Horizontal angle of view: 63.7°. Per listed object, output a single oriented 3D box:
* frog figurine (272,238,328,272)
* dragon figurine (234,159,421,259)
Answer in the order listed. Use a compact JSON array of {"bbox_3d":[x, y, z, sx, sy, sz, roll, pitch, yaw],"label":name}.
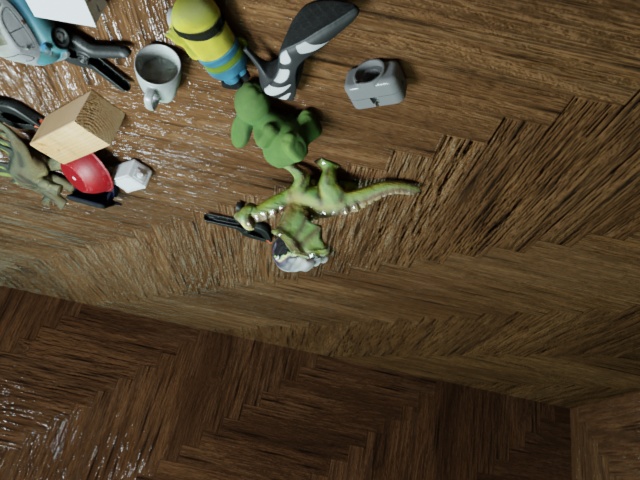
[{"bbox_3d":[-0.061,0.043,1.523,0.139,0.122,0.157,34,-177,41],"label":"frog figurine"},{"bbox_3d":[0.003,-0.057,1.139,0.410,0.248,0.119,7,148,15],"label":"dragon figurine"}]
